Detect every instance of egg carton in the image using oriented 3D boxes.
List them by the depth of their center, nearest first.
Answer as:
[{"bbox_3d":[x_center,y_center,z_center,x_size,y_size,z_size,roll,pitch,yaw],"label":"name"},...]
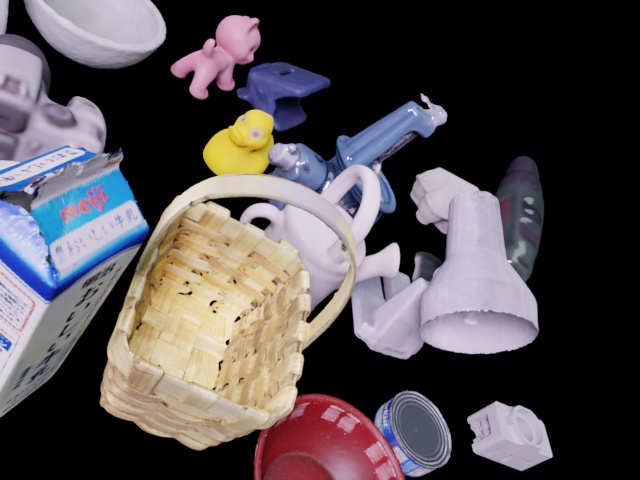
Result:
[{"bbox_3d":[0.227,-0.058,0.985,0.151,0.069,0.107,21,42,-29],"label":"egg carton"}]

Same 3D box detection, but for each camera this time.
[{"bbox_3d":[-0.276,-0.132,0.539,0.144,0.100,0.136,17,44,-33],"label":"camera"}]

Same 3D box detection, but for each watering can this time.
[{"bbox_3d":[0.005,0.000,0.603,0.173,0.193,0.100,6,51,-41],"label":"watering can"}]

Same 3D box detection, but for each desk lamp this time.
[{"bbox_3d":[0.135,0.055,0.659,0.118,0.213,0.203,23,41,-27],"label":"desk lamp"}]

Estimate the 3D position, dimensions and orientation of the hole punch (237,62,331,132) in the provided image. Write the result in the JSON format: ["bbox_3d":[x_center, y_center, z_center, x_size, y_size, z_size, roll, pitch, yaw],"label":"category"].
[{"bbox_3d":[-0.054,-0.232,0.863,0.101,0.091,0.109,45,36,1],"label":"hole punch"}]

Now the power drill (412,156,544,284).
[{"bbox_3d":[0.226,0.002,0.805,0.076,0.208,0.229,34,37,-14],"label":"power drill"}]

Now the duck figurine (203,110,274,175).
[{"bbox_3d":[-0.089,-0.129,0.731,0.077,0.086,0.105,51,36,10],"label":"duck figurine"}]

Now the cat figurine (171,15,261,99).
[{"bbox_3d":[-0.132,-0.269,0.801,0.067,0.117,0.128,44,36,0],"label":"cat figurine"}]

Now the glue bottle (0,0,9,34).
[{"bbox_3d":[-0.323,-0.246,0.543,0.078,0.173,0.037,50,36,9],"label":"glue bottle"}]

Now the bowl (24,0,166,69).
[{"bbox_3d":[-0.277,-0.261,0.688,0.168,0.074,0.167,26,40,-24],"label":"bowl"}]

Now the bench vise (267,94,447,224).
[{"bbox_3d":[0.047,-0.092,0.713,0.208,0.219,0.121,-11,62,-49],"label":"bench vise"}]
